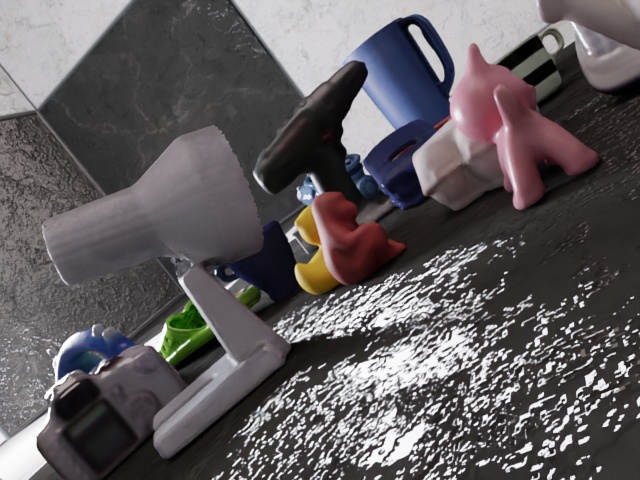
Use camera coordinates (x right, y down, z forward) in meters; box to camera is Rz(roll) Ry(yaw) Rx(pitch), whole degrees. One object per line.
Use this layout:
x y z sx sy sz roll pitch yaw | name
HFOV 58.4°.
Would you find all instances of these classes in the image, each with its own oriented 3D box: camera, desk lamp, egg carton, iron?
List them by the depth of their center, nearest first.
-0.117 0.034 0.499 0.203 0.213 0.117 -39 6 -16 | desk lamp
0.157 -0.093 0.563 0.107 0.069 0.150 -32 8 40 | egg carton
-0.233 0.178 0.617 0.143 0.101 0.136 -41 7 -29 | camera
-0.299 0.179 0.805 0.257 0.141 0.119 -32 8 41 | iron

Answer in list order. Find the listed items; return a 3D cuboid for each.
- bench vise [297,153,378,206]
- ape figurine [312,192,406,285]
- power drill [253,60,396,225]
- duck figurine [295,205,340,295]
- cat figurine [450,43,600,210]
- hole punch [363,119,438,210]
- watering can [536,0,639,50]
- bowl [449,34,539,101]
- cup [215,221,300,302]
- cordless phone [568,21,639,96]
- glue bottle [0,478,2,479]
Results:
-0.010 -0.133 1.124 0.207 0.220 0.122 -32 8 40 | bench vise
0.027 -0.008 0.562 0.076 0.092 0.078 -36 6 9 | ape figurine
0.027 -0.119 0.848 0.229 0.208 0.075 -37 6 1 | power drill
0.006 0.002 0.638 0.105 0.086 0.077 -40 7 -22 | duck figurine
0.141 -0.095 0.440 0.067 0.118 0.128 -36 6 15 | cat figurine
0.120 -0.103 0.747 0.108 0.091 0.101 -37 6 4 | hole punch
0.218 -0.192 0.354 0.172 0.194 0.101 -34 7 27 | watering can
0.300 -0.253 0.932 0.167 0.075 0.167 -37 6 5 | bowl
-0.078 0.043 0.775 0.117 0.095 0.092 -35 6 19 | cup
0.254 -0.228 0.465 0.147 0.185 0.094 -30 9 48 | cordless phone
-0.328 0.216 0.524 0.037 0.173 0.078 -41 7 -27 | glue bottle
